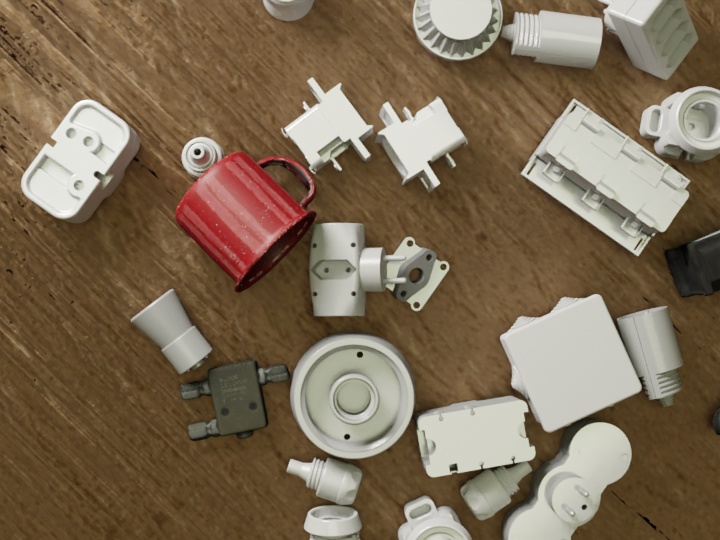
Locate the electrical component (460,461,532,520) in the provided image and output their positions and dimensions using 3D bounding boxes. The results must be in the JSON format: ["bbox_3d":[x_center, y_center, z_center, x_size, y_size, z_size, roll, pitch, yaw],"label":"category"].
[{"bbox_3d":[0.117,0.181,0.907,0.061,0.035,0.035,-33,89,-5],"label":"electrical component"}]

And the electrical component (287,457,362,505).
[{"bbox_3d":[-0.031,0.173,0.903,0.061,0.035,0.035,18,88,2],"label":"electrical component"}]

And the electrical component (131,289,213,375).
[{"bbox_3d":[-0.155,0.054,0.900,0.044,0.044,0.065,-37,94,-2],"label":"electrical component"}]

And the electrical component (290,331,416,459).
[{"bbox_3d":[-0.005,0.105,0.892,0.108,0.060,0.108,0,88,-2],"label":"electrical component"}]

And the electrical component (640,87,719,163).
[{"bbox_3d":[0.284,-0.123,0.910,0.078,0.057,0.058,10,88,-1],"label":"electrical component"}]

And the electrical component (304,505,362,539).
[{"bbox_3d":[-0.022,0.229,0.896,0.066,0.048,0.055,0,96,-2],"label":"electrical component"}]

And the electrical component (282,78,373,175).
[{"bbox_3d":[-0.028,-0.118,0.909,0.064,0.042,0.081,-36,89,-1],"label":"electrical component"}]

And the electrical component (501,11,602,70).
[{"bbox_3d":[0.161,-0.198,0.916,0.081,0.043,0.043,7,88,-1],"label":"electrical component"}]

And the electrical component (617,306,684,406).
[{"bbox_3d":[0.249,0.075,0.909,0.043,0.043,0.081,-15,88,-2],"label":"electrical component"}]

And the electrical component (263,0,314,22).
[{"bbox_3d":[-0.061,-0.238,0.905,0.045,0.055,0.045,0,88,-2],"label":"electrical component"}]

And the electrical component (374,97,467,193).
[{"bbox_3d":[0.052,-0.110,0.911,0.064,0.042,0.081,-33,90,-6],"label":"electrical component"}]

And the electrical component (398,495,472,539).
[{"bbox_3d":[0.064,0.231,0.892,0.058,0.057,0.078,-24,89,-2],"label":"electrical component"}]

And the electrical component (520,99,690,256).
[{"bbox_3d":[0.209,-0.079,0.903,0.121,0.063,0.078,35,88,0],"label":"electrical component"}]

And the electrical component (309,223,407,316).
[{"bbox_3d":[0.000,0.000,0.901,0.079,0.043,0.077,-1,88,11],"label":"electrical component"}]

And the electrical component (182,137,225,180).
[{"bbox_3d":[-0.132,-0.094,0.895,0.035,0.061,0.035,0,88,-2],"label":"electrical component"}]

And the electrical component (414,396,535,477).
[{"bbox_3d":[0.094,0.137,0.896,0.089,0.055,0.050,-10,88,-2],"label":"electrical component"}]

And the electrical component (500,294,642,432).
[{"bbox_3d":[0.174,0.077,0.904,0.100,0.048,0.099,-24,89,-2],"label":"electrical component"}]

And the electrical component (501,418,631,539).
[{"bbox_3d":[0.173,0.187,0.888,0.052,0.073,0.138,36,88,0],"label":"electrical component"}]

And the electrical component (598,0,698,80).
[{"bbox_3d":[0.233,-0.213,0.908,0.076,0.083,0.047,36,87,38],"label":"electrical component"}]

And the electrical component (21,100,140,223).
[{"bbox_3d":[-0.229,-0.088,0.893,0.054,0.059,0.095,35,88,0],"label":"electrical component"}]
